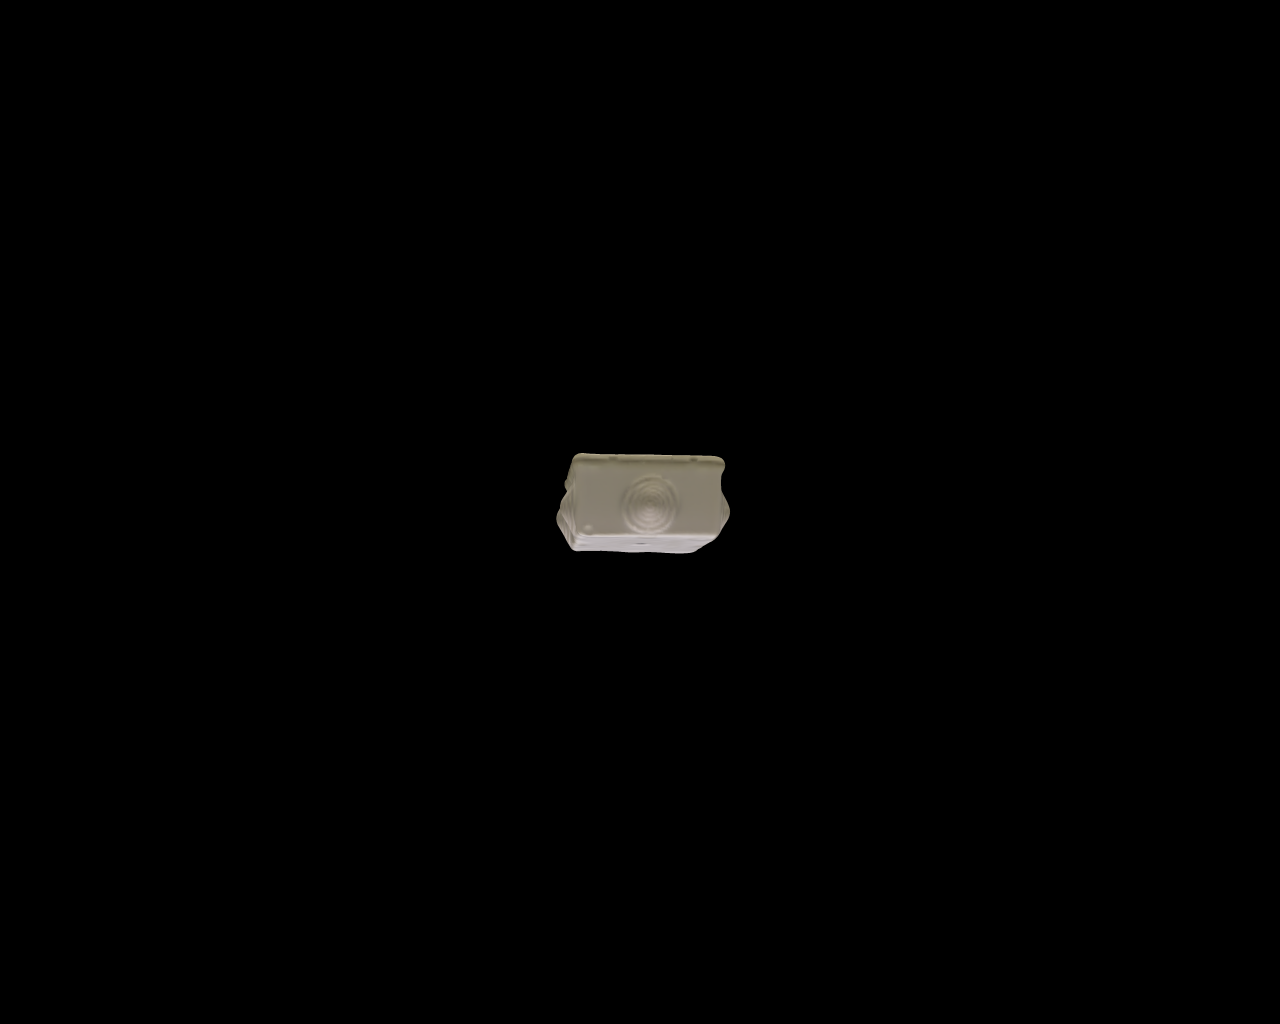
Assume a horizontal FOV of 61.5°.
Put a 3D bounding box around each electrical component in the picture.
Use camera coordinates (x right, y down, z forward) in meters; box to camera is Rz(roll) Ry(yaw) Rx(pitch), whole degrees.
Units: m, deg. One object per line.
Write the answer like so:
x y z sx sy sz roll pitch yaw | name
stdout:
0.001 -0.003 0.650 0.100 0.048 0.099 1 -9 -7 | electrical component
